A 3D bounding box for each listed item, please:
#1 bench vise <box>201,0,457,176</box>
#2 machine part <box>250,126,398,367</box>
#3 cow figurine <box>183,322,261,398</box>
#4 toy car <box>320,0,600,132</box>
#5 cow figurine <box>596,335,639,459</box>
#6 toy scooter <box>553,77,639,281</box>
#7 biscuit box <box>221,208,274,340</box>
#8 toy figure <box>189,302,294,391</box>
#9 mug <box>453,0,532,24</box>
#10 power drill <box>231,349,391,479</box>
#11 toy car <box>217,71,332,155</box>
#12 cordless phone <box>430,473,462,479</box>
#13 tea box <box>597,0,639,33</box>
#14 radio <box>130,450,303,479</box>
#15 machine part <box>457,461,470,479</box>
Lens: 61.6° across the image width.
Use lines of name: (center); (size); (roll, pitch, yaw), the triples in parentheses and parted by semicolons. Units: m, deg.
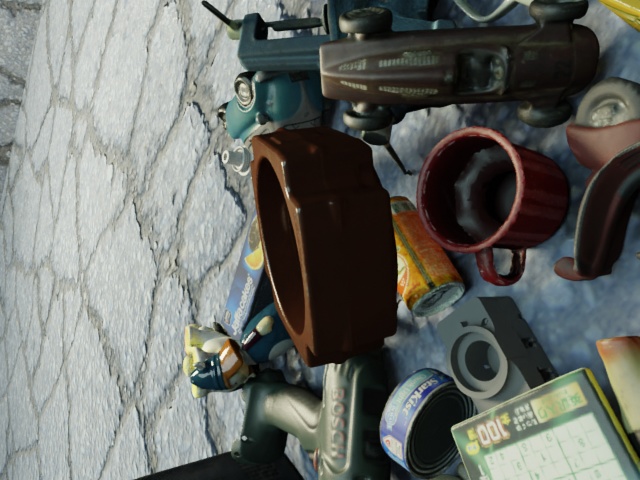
bench vise: (0.016, -0.188, 0.517); (0.241, 0.128, 0.223); (4, 81, 18)
machine part: (-0.001, -0.002, 0.514); (0.201, 0.087, 0.201); (-135, 38, -64)
cow figurine: (-0.137, 0.153, 0.739); (0.167, 0.098, 0.068); (-152, 65, -68)
toy car: (0.101, -0.127, 0.397); (0.053, 0.202, 0.089); (-87, -5, -56)
cow figurine: (0.253, 0.100, 0.263); (0.195, 0.085, 0.127); (-19, 74, 52)
toy scooter: (0.215, -0.012, 0.327); (0.184, 0.075, 0.135); (44, 120, 47)
biscuit box: (-0.063, 0.034, 0.668); (0.059, 0.063, 0.202); (38, 115, 48)
toy figure: (-0.082, 0.126, 0.627); (0.154, 0.064, 0.058); (-39, 38, -9)
mug: (0.152, -0.221, 0.421); (0.107, 0.081, 0.109); (58, 134, 26)
power drill: (-0.011, 0.217, 0.557); (0.207, 0.086, 0.232); (-13, 65, 56)
toy car: (-0.053, -0.143, 0.646); (0.162, 0.109, 0.103); (-24, 86, 56)
cordless phone: (0.078, 0.262, 0.384); (0.147, 0.184, 0.088); (33, 116, 47)
tea box: (0.244, -0.120, 0.283); (0.170, 0.098, 0.068); (53, 125, 41)
radio: (-0.116, 0.308, 0.582); (0.131, 0.229, 0.073); (34, 114, 42)
machine part: (0.187, 0.215, 0.340); (0.243, 0.079, 0.079); (34, 113, 47)
